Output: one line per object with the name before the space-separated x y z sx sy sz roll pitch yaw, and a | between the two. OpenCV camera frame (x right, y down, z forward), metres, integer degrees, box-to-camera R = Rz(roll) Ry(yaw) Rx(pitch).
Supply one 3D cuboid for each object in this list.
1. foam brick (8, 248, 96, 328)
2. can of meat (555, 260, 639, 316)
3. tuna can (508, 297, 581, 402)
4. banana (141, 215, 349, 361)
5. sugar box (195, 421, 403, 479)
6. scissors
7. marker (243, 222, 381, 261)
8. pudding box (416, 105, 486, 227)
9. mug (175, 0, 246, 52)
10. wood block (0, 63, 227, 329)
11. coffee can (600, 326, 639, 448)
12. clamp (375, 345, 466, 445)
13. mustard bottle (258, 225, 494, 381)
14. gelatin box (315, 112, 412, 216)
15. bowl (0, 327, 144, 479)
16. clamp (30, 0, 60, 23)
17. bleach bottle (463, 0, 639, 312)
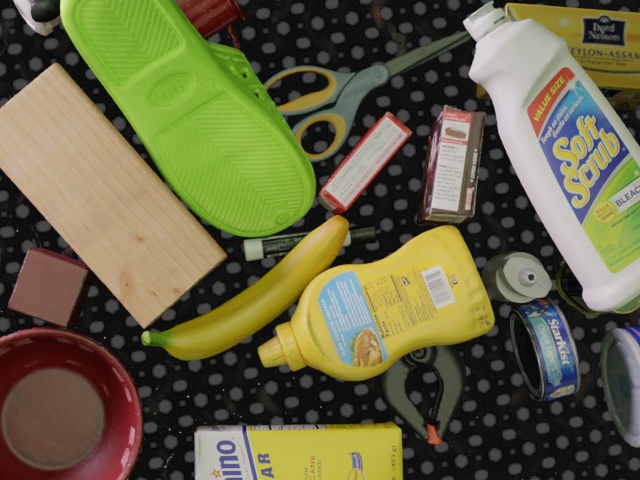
foam brick | -0.221 0.039 0.885 0.051 0.078 0.053 20 86 -6
can of meat | 0.261 0.017 0.926 0.057 0.084 0.102 39 85 -3
tuna can | 0.192 0.095 0.917 0.033 0.086 0.086 -15 89 -4
banana | -0.054 0.050 0.906 0.197 0.069 0.037 -33 69 -7
sugar box | -0.019 0.205 0.914 0.176 0.048 0.093 -1 88 -6
scissors | 0.047 -0.125 0.946 0.201 0.016 0.096 -9 90 -5
marker | -0.006 0.001 0.935 0.121 0.020 0.020 -8 89 -6
pudding box | 0.109 -0.059 0.901 0.039 0.113 0.090 7 87 -2
mug | -0.115 -0.192 0.902 0.081 0.093 0.117 -33 111 -1
wood block | -0.177 -0.034 0.885 0.090 0.091 0.206 -42 92 -5
coffee can | 0.327 0.116 0.919 0.140 0.103 0.103 -9 89 -6
clamp | 0.073 0.092 0.931 0.120 0.039 0.171 -2 84 5
mustard bottle | 0.040 0.064 0.886 0.191 0.058 0.096 -21 81 -2
gelatin box | 0.035 -0.064 0.914 0.030 0.073 0.089 40 85 -3
bowl | -0.227 0.152 0.891 0.162 0.055 0.162 0 88 -5
clamp | -0.180 -0.271 0.902 0.209 0.036 0.164 -19 68 -11
bleach bottle | 0.189 -0.073 0.843 0.102 0.068 0.251 -35 92 -5
